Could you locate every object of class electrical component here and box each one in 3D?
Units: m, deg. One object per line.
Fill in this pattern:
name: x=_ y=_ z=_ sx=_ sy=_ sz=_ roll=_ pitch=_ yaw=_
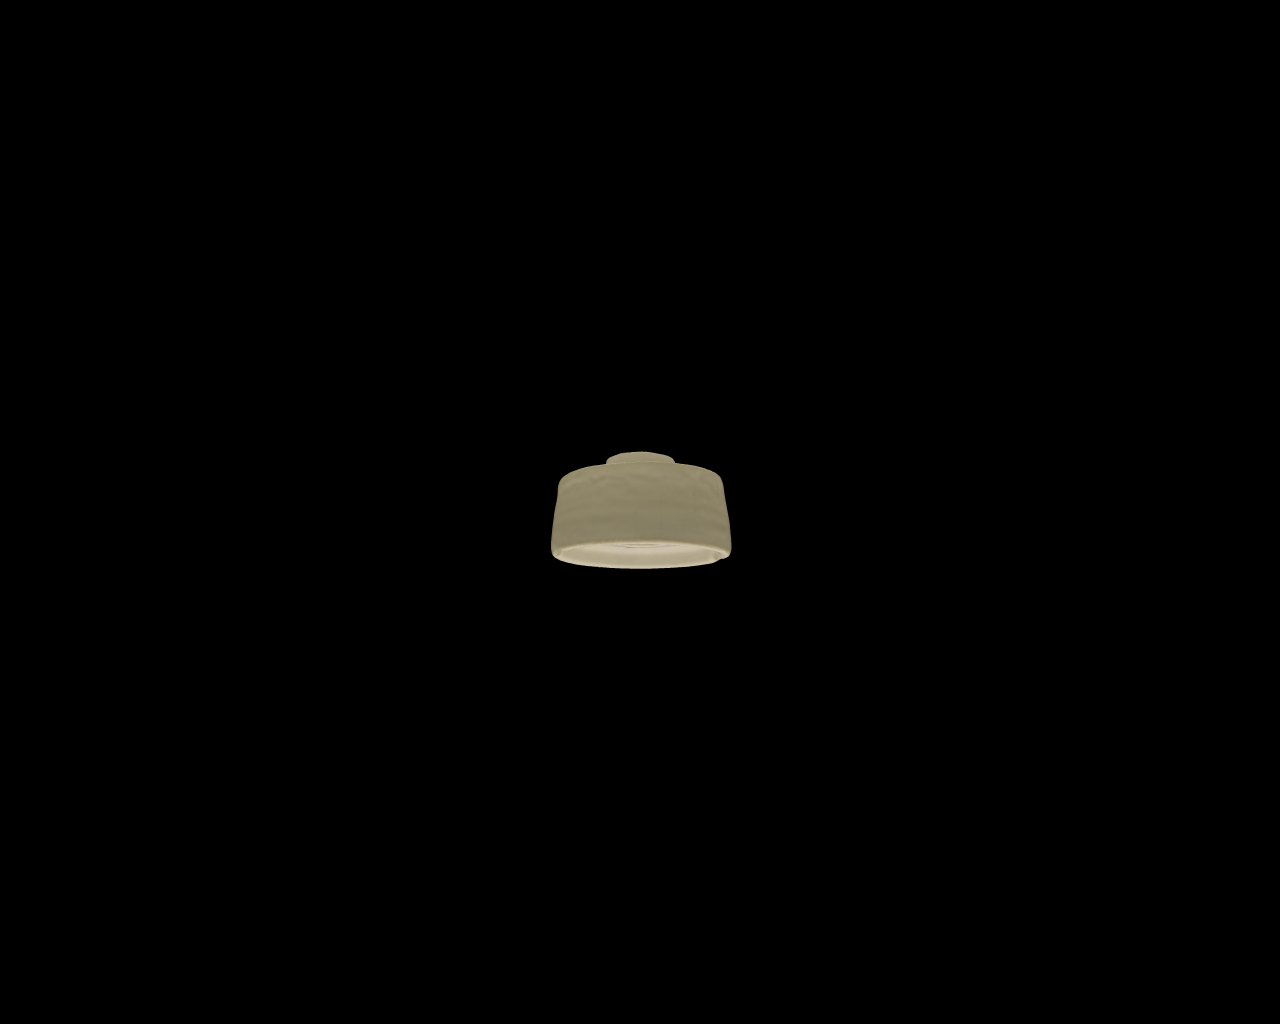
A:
electrical component: x=0.001 y=-0.003 z=0.650 sx=0.108 sy=0.060 sz=0.108 roll=0 pitch=-11 yaw=0
